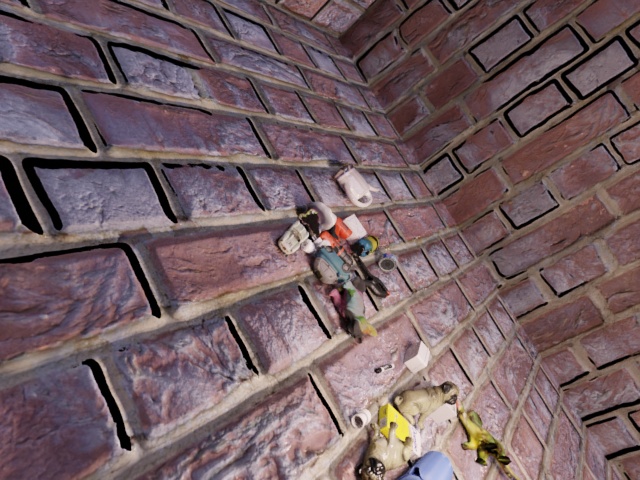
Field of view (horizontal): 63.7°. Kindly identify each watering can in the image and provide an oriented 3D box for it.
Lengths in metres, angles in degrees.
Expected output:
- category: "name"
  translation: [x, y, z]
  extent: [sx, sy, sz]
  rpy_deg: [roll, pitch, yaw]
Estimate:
- category: "watering can"
  translation: [0.183, -0.271, 2.508]
  extent: [0.102, 0.224, 0.353]
  rpy_deg: [-37, 2, 29]

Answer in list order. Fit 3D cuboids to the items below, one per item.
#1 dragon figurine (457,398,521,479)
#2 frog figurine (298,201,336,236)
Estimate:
- category: "dragon figurine"
  translation: [0.666, 0.790, 2.079]
  extent: [0.121, 0.406, 0.247]
  rpy_deg: [-38, 17, 20]
- category: "frog figurine"
  translation: [0.006, -0.103, 2.038]
  extent: [0.138, 0.120, 0.162]
  rpy_deg: [26, 31, 19]
